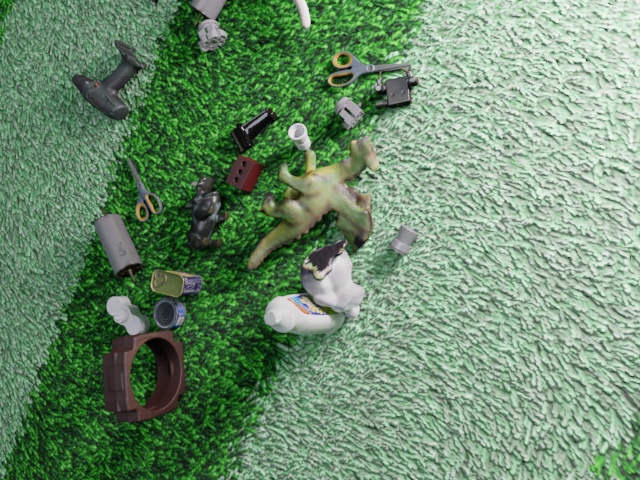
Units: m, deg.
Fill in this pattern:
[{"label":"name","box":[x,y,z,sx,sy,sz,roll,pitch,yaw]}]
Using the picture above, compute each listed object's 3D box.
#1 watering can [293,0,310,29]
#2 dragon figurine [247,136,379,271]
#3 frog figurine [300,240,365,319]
[{"label":"watering can","box":[-0.087,-0.693,1.275,0.225,0.103,0.348,8,88,25]},{"label":"dragon figurine","box":[0.004,-0.059,1.178,0.244,0.123,0.406,29,105,15]},{"label":"frog figurine","box":[0.033,0.095,1.139,0.122,0.141,0.156,-10,125,26]}]
